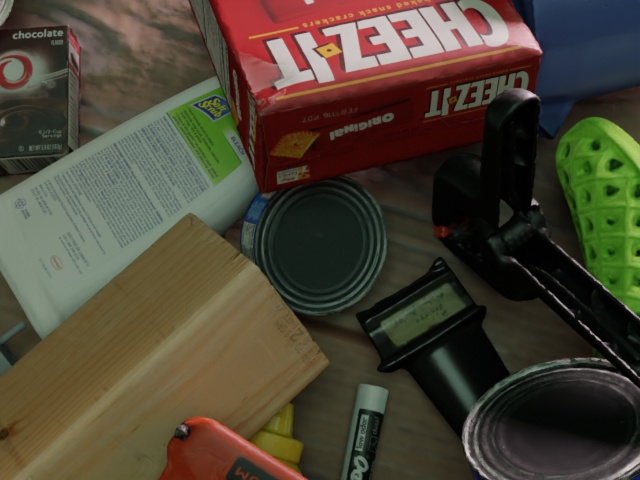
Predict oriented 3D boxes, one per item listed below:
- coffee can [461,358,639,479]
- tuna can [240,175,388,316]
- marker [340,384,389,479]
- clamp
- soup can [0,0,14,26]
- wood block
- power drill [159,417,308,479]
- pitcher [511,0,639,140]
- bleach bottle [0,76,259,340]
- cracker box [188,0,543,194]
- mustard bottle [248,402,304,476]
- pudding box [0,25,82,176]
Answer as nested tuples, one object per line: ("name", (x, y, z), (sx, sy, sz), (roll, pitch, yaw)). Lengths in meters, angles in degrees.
("coffee can", (0.139, 0.148, 0.555), (0.102, 0.103, 0.140), (-22, 117, -5))
("tuna can", (-0.004, 0.001, 0.645), (0.086, 0.034, 0.086), (-3, 98, -22))
("marker", (0.020, 0.146, 0.633), (0.020, 0.020, 0.121), (12, 76, 3))
("clamp", (0.111, 0.004, 0.581), (0.036, 0.210, 0.164), (-32, 94, -8))
("soup can", (-0.250, -0.167, 0.673), (0.102, 0.068, 0.068), (19, 75, 32))
("wood block", (-0.110, 0.094, 0.594), (0.206, 0.090, 0.091), (-42, 36, -9))
("power drill", (-0.057, 0.196, 0.518), (0.184, 0.057, 0.187), (34, 74, -1))
("pitcher", (0.216, -0.173, 0.657), (0.242, 0.149, 0.145), (-12, 49, -6))
("bleach bottle", (-0.079, -0.038, 0.661), (0.250, 0.068, 0.102), (-31, 78, -10))
("cracker box", (0.012, -0.143, 0.638), (0.164, 0.072, 0.214), (-14, 53, -10))
("mustard bottle", (-0.047, 0.184, 0.604), (0.096, 0.058, 0.191), (15, 76, 0))
("pudding box", (-0.212, -0.088, 0.686), (0.113, 0.039, 0.090), (-3, 75, -1))
